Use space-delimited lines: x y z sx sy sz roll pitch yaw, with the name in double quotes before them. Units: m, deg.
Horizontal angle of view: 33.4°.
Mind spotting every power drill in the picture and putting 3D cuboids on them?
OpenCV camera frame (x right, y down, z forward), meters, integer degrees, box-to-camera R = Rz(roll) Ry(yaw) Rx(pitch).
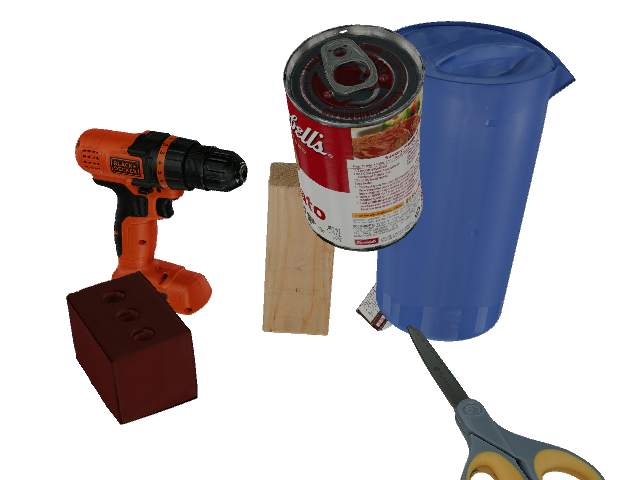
"power drill" -0.155 -0.020 1.081 0.185 0.188 0.057 11 30 22

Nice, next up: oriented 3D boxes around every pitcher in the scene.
"pitcher" 0.095 -0.044 0.854 0.149 0.243 0.144 25 36 32

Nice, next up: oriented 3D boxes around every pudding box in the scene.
"pudding box" 0.102 0.044 1.175 0.039 0.090 0.113 44 39 16

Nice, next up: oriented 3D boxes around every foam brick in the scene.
"foam brick" -0.117 0.065 0.659 0.052 0.051 0.078 -19 37 -27

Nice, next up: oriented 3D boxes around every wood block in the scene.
"wood block" -0.027 0.010 1.400 0.090 0.206 0.091 3 24 -2

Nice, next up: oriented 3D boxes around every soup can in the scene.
"soup can" 0.020 -0.050 0.549 0.068 0.068 0.102 0 -37 6

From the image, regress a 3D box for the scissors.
"scissors" 0.114 0.114 0.660 0.096 0.016 0.202 1 33 -5
